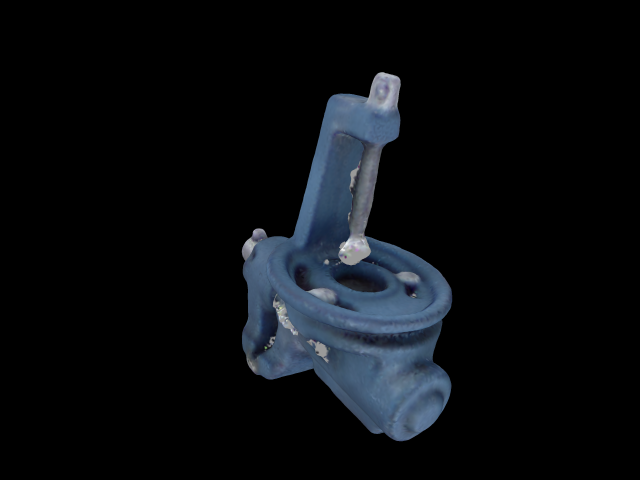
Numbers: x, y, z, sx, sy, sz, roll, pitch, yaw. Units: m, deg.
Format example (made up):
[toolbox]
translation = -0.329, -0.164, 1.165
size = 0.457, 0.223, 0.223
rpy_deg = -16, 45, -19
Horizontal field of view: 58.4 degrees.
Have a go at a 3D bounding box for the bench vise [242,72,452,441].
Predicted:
[bench vise]
translation = -0.004, 0.003, 0.391
size = 0.206, 0.220, 0.122
rpy_deg = 8, 14, 36
